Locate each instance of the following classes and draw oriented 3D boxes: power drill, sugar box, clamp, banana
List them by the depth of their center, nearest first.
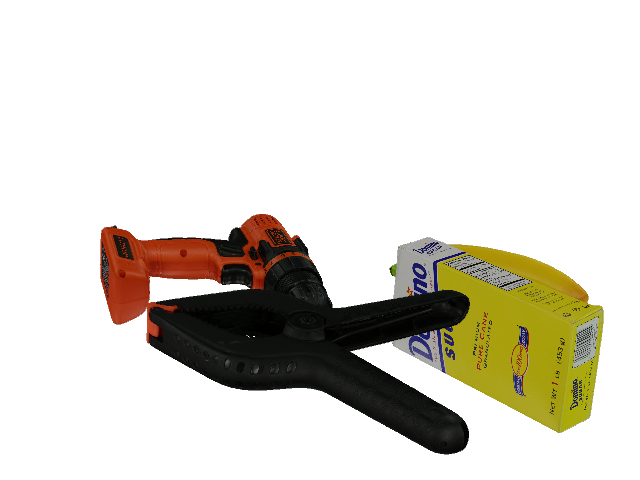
[{"bbox_3d":[-0.002,0.061,0.667,0.210,0.036,0.164,10,25,11],"label":"clamp"},{"bbox_3d":[0.131,0.068,0.827,0.048,0.093,0.176,-17,28,-41],"label":"sugar box"},{"bbox_3d":[-0.095,0.033,0.948,0.187,0.057,0.184,-1,24,-20],"label":"power drill"},{"bbox_3d":[0.173,0.035,1.091,0.198,0.037,0.069,7,36,11],"label":"banana"}]
